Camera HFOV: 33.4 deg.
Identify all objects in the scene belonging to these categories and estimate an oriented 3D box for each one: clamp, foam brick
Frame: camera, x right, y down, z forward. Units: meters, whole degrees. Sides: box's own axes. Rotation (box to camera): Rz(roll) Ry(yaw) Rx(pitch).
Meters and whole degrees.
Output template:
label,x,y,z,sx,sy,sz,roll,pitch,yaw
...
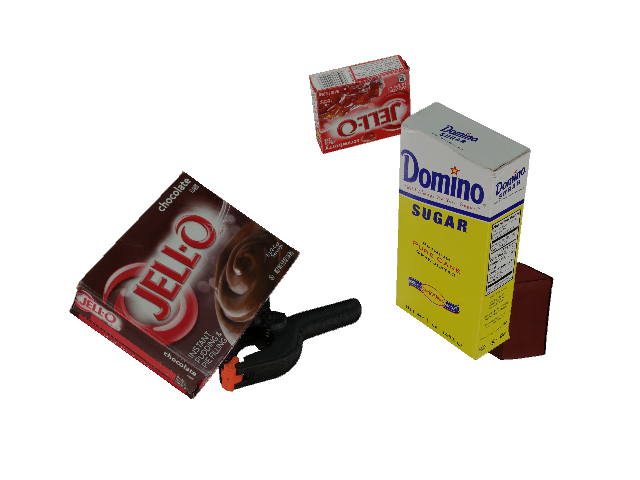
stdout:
label,x,y,z,sx,sy,sz,roll,pitch,yaw
clamp,-0.052,0.078,1.003,0.120,0.039,0.171,20,33,29
foam brick,0.178,0.065,0.995,0.051,0.078,0.053,-7,19,-26

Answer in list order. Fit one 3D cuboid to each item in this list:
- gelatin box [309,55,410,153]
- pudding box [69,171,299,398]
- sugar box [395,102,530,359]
label,x,y,z,sx,sy,sz,roll,pitch,yaw
gelatin box,0.038,-0.124,0.975,0.089,0.073,0.030,-14,46,-7
pudding box,-0.079,0.024,0.633,0.090,0.113,0.039,35,-43,1
sugar box,0.102,-0.005,0.797,0.048,0.176,0.093,-30,45,-29
